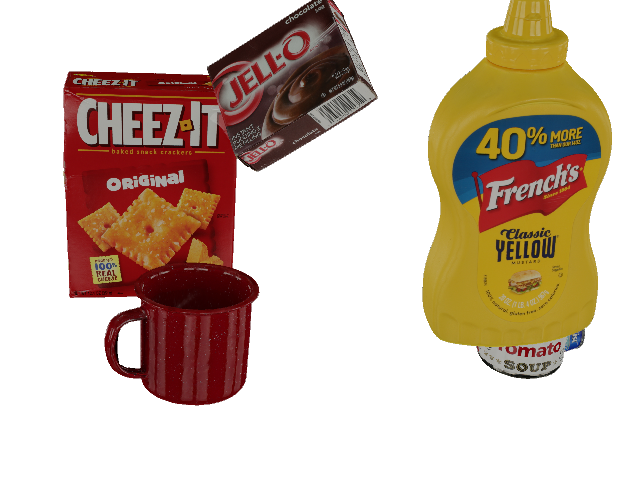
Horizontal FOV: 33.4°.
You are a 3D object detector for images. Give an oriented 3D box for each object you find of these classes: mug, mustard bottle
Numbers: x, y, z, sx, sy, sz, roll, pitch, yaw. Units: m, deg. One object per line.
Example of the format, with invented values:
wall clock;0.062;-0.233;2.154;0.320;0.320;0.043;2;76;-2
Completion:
mug;-0.105;0.073;0.801;0.117;0.081;0.093;-9;24;-31
mustard bottle;0.106;-0.037;0.572;0.096;0.192;0.058;-3;27;-5

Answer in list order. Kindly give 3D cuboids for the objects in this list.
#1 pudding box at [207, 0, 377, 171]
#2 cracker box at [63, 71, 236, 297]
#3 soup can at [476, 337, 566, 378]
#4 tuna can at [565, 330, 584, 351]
pudding box;-0.023;-0.118;0.801;0.114;0.090;0.039;-28;-30;15
cracker box;-0.164;-0.051;1.041;0.164;0.214;0.072;0;22;-8
soup can;0.156;0.044;0.803;0.068;0.102;0.068;2;28;-1
tuna can;0.250;0.081;1.156;0.033;0.086;0.086;-17;3;-11
